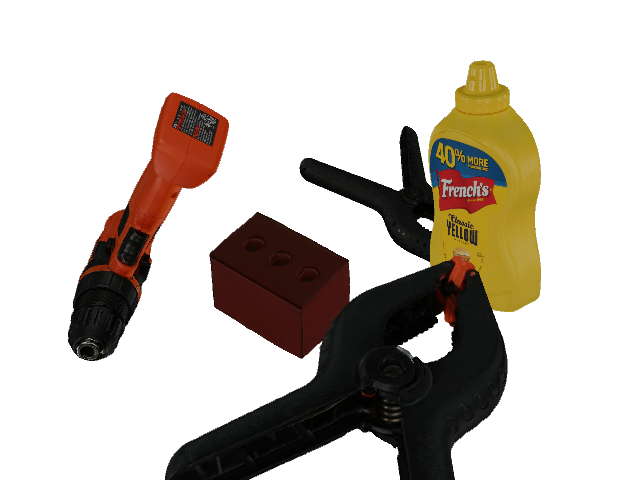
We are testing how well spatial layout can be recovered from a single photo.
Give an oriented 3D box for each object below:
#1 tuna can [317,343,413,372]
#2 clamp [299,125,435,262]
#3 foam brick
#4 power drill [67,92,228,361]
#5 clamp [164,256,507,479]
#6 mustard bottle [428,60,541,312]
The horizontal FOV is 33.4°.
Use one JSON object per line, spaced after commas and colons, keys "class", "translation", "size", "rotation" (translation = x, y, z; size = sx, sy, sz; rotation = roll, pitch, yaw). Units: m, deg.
{"class": "tuna can", "translation": [0.040, 0.117, 0.969], "size": [0.086, 0.034, 0.086], "rotation": [6, 13, -2]}
{"class": "clamp", "translation": [0.086, -0.040, 1.159], "size": [0.164, 0.210, 0.036], "rotation": [-15, -37, -29]}
{"class": "foam brick", "translation": [-0.026, 0.029, 0.696], "size": [0.078, 0.051, 0.052], "rotation": [28, 49, 24]}
{"class": "power drill", "translation": [-0.144, -0.013, 0.863], "size": [0.057, 0.188, 0.184], "rotation": [26, 30, -16]}
{"class": "clamp", "translation": [0.034, 0.071, 0.430], "size": [0.120, 0.039, 0.171], "rotation": [31, 51, 22]}
{"class": "mustard bottle", "translation": [0.127, -0.045, 0.832], "size": [0.058, 0.192, 0.096], "rotation": [-21, 30, -33]}
